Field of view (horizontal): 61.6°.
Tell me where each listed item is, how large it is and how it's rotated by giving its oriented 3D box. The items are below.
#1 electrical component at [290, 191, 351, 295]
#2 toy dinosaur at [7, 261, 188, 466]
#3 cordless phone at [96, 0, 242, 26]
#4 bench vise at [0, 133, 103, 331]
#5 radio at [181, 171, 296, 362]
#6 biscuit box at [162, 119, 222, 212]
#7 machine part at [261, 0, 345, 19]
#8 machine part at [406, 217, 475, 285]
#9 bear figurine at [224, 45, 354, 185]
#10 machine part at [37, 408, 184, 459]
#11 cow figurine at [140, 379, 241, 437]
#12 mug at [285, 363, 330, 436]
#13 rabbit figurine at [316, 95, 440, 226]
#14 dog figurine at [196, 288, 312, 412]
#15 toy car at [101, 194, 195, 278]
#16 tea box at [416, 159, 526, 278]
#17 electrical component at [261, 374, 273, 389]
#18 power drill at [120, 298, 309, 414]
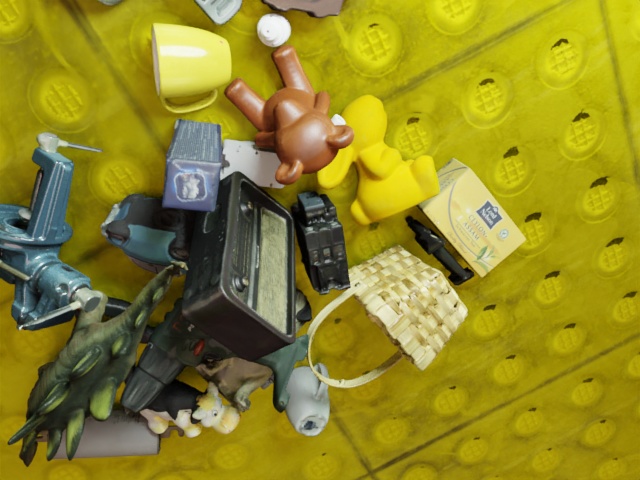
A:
[{"bbox_3d":[-0.002,-0.002,0.797,0.058,0.115,0.134,-15,115,-10],"label":"electrical component"},{"bbox_3d":[-0.304,0.168,0.721,0.105,0.199,0.471,30,110,-23],"label":"toy dinosaur"},{"bbox_3d":[-0.197,-0.316,0.645,0.146,0.089,0.184,-41,118,7],"label":"cordless phone"},{"bbox_3d":[-0.358,-0.013,0.690,0.129,0.224,0.240,0,115,-56],"label":"bench vise"},{"bbox_3d":[-0.098,0.026,0.692,0.073,0.230,0.131,-30,130,23],"label":"radio"},{"bbox_3d":[-0.158,-0.099,0.675,0.063,0.203,0.059,6,113,-13],"label":"biscuit box"},{"bbox_3d":[-0.016,-0.368,0.671,0.179,0.056,0.179,-4,113,-11],"label":"machine part"},{"bbox_3d":[0.193,0.021,0.863,0.039,0.084,0.138,-46,114,0],"label":"machine part"},{"bbox_3d":[-0.042,-0.157,0.679,0.120,0.196,0.131,-34,114,7],"label":"bear figurine"},{"bbox_3d":[-0.349,0.317,0.885,0.243,0.079,0.079,3,112,-11],"label":"machine part"},{"bbox_3d":[-0.206,0.249,0.825,0.168,0.068,0.098,-4,128,24],"label":"cow figurine"},{"bbox_3d":[-0.015,0.272,0.916,0.080,0.107,0.109,31,106,-23],"label":"mug"},{"bbox_3d":[0.072,-0.118,0.781,0.162,0.122,0.173,-20,101,8],"label":"rabbit figurine"},{"bbox_3d":[-0.101,0.167,0.874,0.121,0.172,0.190,50,64,-13],"label":"dog figurine"},{"bbox_3d":[-0.221,0.003,0.766,0.162,0.109,0.102,7,130,-5],"label":"toy car"},{"bbox_3d":[0.236,-0.034,0.856,0.098,0.068,0.169,-44,113,9],"label":"tea box"},{"bbox_3d":[-0.077,0.215,0.925,0.094,0.021,0.063,-39,115,6],"label":"electrical component"},{"bbox_3d":[-0.132,0.163,0.745,0.207,0.086,0.232,24,73,0],"label":"power drill"}]
